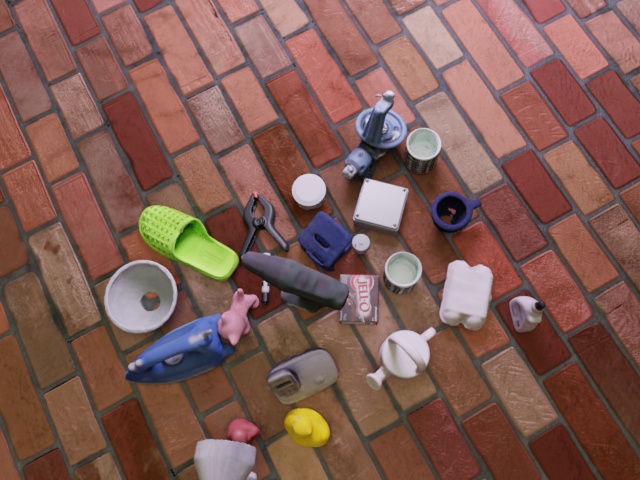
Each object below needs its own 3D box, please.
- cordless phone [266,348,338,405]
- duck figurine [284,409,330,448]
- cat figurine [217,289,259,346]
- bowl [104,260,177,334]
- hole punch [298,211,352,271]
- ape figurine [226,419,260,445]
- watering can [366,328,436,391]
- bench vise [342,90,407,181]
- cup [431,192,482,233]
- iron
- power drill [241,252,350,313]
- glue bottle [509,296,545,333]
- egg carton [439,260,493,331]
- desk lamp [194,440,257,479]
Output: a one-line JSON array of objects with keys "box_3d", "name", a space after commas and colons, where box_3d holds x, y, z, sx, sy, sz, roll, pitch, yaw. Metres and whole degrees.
[{"box_3d": [-0.040, 0.282, 1.200, 0.147, 0.185, 0.094, -27, 75, -4], "name": "cordless phone"}, {"box_3d": [-0.030, 0.402, 1.219, 0.104, 0.086, 0.077, 26, 78, 9], "name": "duck figurine"}, {"box_3d": [-0.188, 0.169, 1.272, 0.067, 0.118, 0.128, 13, 76, 7], "name": "cat figurine"}, {"box_3d": [-0.400, 0.134, 1.314, 0.167, 0.075, 0.167, -1, 75, 3], "name": "bowl"}, {"box_3d": [0.012, 0.005, 1.319, 0.108, 0.091, 0.101, 42, 81, 12], "name": "hole punch"}, {"box_3d": [-0.168, 0.419, 1.218, 0.078, 0.092, 0.076, -20, 75, -2], "name": "ape figurine"}, {"box_3d": [0.173, 0.246, 1.194, 0.100, 0.194, 0.173, 27, 78, 10], "name": "watering can"}, {"box_3d": [0.131, -0.233, 1.310, 0.121, 0.220, 0.207, 16, 77, 7], "name": "bench vise"}, {"box_3d": [0.309, -0.059, 1.319, 0.118, 0.095, 0.091, -19, 75, -2], "name": "cup"}, {"box_3d": [-0.326, 0.250, 1.245, 0.258, 0.141, 0.118, -24, 75, -3], "name": "iron"}, {"box_3d": [-0.049, 0.097, 1.237, 0.229, 0.208, 0.076, 18, 77, 8], "name": "power drill"}, {"box_3d": [0.446, 0.151, 1.216, 0.037, 0.173, 0.078, -8, 75, 1], "name": "glue bottle"}, {"box_3d": [0.329, 0.124, 1.283, 0.107, 0.069, 0.150, 11, 76, 6], "name": "egg carton"}, {"box_3d": [-0.186, 0.495, 1.136, 0.118, 0.213, 0.203, 3, 75, 4], "name": "desk lamp"}]
